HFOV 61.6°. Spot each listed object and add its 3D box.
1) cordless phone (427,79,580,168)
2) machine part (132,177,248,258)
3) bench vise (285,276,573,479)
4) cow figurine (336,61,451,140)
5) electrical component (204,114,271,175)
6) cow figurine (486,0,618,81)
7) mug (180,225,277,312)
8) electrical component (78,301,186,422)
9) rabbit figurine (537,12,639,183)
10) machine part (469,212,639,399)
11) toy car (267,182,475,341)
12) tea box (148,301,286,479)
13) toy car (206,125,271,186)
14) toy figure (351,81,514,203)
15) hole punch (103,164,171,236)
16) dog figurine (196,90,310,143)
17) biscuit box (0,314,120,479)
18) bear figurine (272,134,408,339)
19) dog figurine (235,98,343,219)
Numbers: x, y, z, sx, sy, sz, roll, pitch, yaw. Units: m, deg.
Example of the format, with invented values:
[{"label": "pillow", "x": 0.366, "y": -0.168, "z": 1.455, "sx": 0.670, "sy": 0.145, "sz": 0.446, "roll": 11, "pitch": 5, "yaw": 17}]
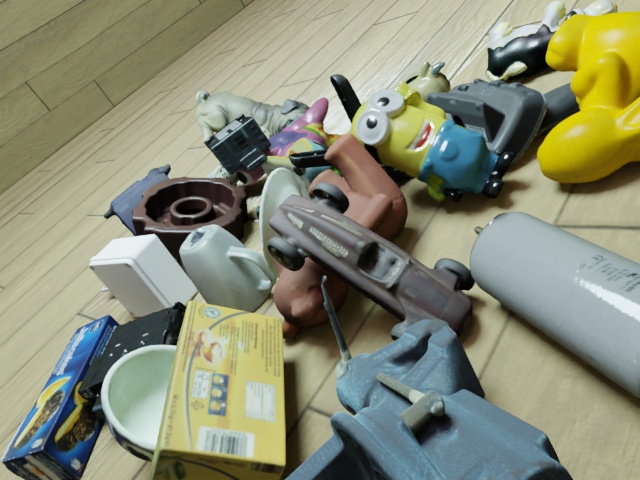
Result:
[{"label": "cordless phone", "x": 0.241, "y": -0.166, "z": 0.663, "sx": 0.184, "sy": 0.088, "sz": 0.147, "roll": -27, "pitch": 28, "yaw": -13}, {"label": "machine part", "x": -0.195, "y": -0.037, "z": 0.824, "sx": 0.179, "sy": 0.056, "sz": 0.179, "roll": -1, "pitch": 34, "yaw": 1}, {"label": "bench vise", "x": 0.022, "y": 0.148, "z": 0.343, "sx": 0.241, "sy": 0.128, "sz": 0.224, "roll": -34, "pitch": 30, "yaw": -17}, {"label": "cow figurine", "x": 0.120, "y": -0.184, "z": 0.777, "sx": 0.127, "sy": 0.085, "sz": 0.195, "roll": -11, "pitch": 33, "yaw": 43}, {"label": "electrical component", "x": -0.109, "y": -0.127, "z": 0.726, "sx": 0.075, "sy": 0.047, "sz": 0.119, "roll": -37, "pitch": 25, "yaw": -1}, {"label": "cow figurine", "x": 0.314, "y": -0.272, "z": 0.739, "sx": 0.167, "sy": 0.068, "sz": 0.098, "roll": -8, "pitch": 43, "yaw": 41}, {"label": "mug", "x": -0.111, "y": 0.035, "z": 0.647, "sx": 0.110, "sy": 0.107, "sz": 0.081, "roll": -7, "pitch": 40, "yaw": 40}, {"label": "electrical component", "x": -0.208, "y": 0.146, "z": 0.623, "sx": 0.115, "sy": 0.058, "sz": 0.134, "roll": -25, "pitch": 30, "yaw": 16}, {"label": "rabbit figurine", "x": 0.292, "y": -0.124, "z": 0.528, "sx": 0.163, "sy": 0.121, "sz": 0.173, "roll": 28, "pitch": 78, "yaw": 46}, {"label": "machine part", "x": 0.188, "y": 0.040, "z": 0.388, "sx": 0.079, "sy": 0.079, "sz": 0.243, "roll": -35, "pitch": 29, "yaw": -5}, {"label": "toy car", "x": 0.043, "y": 0.020, "z": 0.480, "sx": 0.202, "sy": 0.053, "sz": 0.089, "roll": 35, "pitch": 72, "yaw": 13}, {"label": "tea box", "x": -0.085, "y": 0.137, "z": 0.468, "sx": 0.170, "sy": 0.098, "sz": 0.068, "roll": -96, "pitch": 24, "yaw": -59}, {"label": "toy car", "x": -0.150, "y": -0.119, "z": 0.916, "sx": 0.202, "sy": 0.056, "sz": 0.073, "roll": -35, "pitch": 22, "yaw": 43}, {"label": "toy figure", "x": 0.118, "y": -0.100, "z": 0.599, "sx": 0.180, "sy": 0.089, "sz": 0.082, "roll": 27, "pitch": 61, "yaw": 9}, {"label": "hole punch", "x": -0.281, "y": -0.045, "z": 0.925, "sx": 0.142, "sy": 0.115, "sz": 0.092, "roll": -40, "pitch": 39, "yaw": -13}, {"label": "dog figurine", "x": -0.119, "y": -0.237, "z": 1.000, "sx": 0.191, "sy": 0.172, "sz": 0.121, "roll": -24, "pitch": 41, "yaw": 29}, {"label": "biscuit box", "x": -0.287, "y": 0.182, "z": 0.639, "sx": 0.059, "sy": 0.062, "sz": 0.203, "roll": -22, "pitch": 32, "yaw": 16}, {"label": "bear figurine", "x": 0.002, "y": 0.001, "z": 0.580, "sx": 0.196, "sy": 0.132, "sz": 0.120, "roll": -42, "pitch": -8, "yaw": -24}, {"label": "dog figurine", "x": -0.013, "y": -0.130, "z": 0.802, "sx": 0.192, "sy": 0.108, "sz": 0.219, "roll": -2, "pitch": 39, "yaw": 43}]
